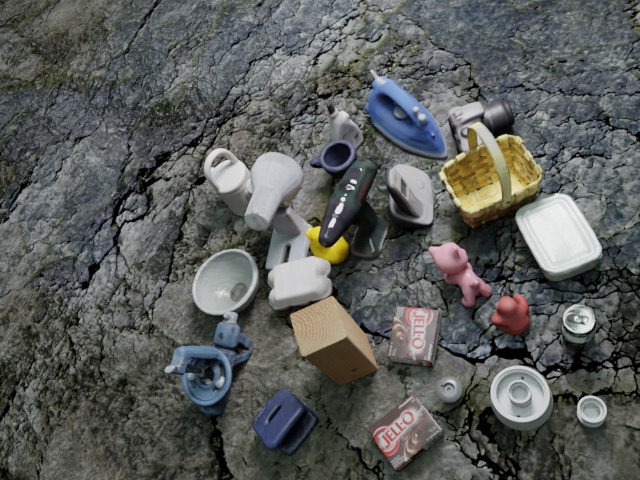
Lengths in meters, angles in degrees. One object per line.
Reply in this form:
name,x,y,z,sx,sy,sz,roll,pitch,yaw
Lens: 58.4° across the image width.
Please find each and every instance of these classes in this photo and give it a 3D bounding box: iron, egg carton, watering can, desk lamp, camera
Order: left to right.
watering can,-0.213,-0.149,1.411,0.172,0.195,0.101,1,62,23
desk lamp,-0.094,-0.062,1.300,0.117,0.214,0.203,-1,62,22
egg carton,-0.044,0.098,1.277,0.150,0.070,0.107,-16,57,14
iron,0.205,-0.303,1.358,0.118,0.142,0.257,-40,55,-3
camera,0.368,-0.257,1.289,0.136,0.101,0.143,-22,56,10

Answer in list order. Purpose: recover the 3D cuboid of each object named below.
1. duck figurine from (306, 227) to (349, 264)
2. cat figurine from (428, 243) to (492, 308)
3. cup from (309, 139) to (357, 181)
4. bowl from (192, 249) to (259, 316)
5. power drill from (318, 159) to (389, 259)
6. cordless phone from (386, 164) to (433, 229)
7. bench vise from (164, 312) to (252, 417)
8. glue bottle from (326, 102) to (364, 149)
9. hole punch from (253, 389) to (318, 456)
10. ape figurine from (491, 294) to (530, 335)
duck figurine,0.012,0.005,1.296,0.104,0.086,0.077,27,75,32
cat figurine,0.276,0.057,1.137,0.067,0.118,0.127,-37,55,-1
cup,0.042,-0.177,1.382,0.117,0.095,0.091,-11,59,17
bowl,-0.207,0.110,1.334,0.167,0.075,0.167,-10,59,17
power drill,0.077,-0.046,1.223,0.075,0.209,0.230,8,66,27
cordless phone,0.183,-0.119,1.235,0.094,0.185,0.147,-10,59,18
bench vise,-0.240,0.241,1.184,0.121,0.220,0.207,-10,59,18
glue bottle,0.050,-0.275,1.386,0.078,0.174,0.037,-46,55,-7
hole punch,-0.079,0.357,1.130,0.100,0.091,0.109,32,78,33
ape figurine,0.357,0.134,1.076,0.077,0.092,0.076,-24,56,8
